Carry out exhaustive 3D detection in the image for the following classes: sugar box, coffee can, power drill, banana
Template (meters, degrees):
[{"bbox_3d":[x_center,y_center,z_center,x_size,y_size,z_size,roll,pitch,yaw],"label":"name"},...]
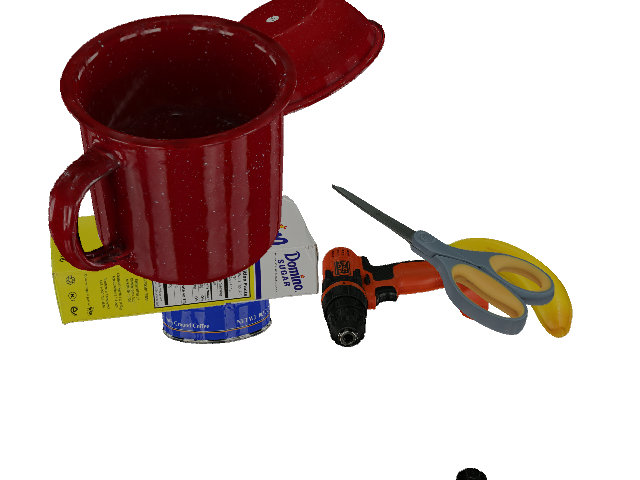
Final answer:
[{"bbox_3d":[-0.096,0.010,0.745,0.176,0.048,0.093,-9,27,-11],"label":"sugar box"},{"bbox_3d":[-0.100,0.012,0.983,0.103,0.140,0.103,-3,14,0],"label":"coffee can"},{"bbox_3d":[0.094,0.060,1.221,0.187,0.057,0.184,-1,28,-2],"label":"power drill"},{"bbox_3d":[0.192,0.039,1.059,0.069,0.037,0.198,-34,36,-18],"label":"banana"}]

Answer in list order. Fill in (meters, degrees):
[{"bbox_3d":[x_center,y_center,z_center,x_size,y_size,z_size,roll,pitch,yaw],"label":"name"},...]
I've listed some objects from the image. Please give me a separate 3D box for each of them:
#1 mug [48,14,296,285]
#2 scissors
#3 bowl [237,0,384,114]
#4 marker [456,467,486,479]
[{"bbox_3d":[-0.064,-0.029,0.440,0.093,0.081,0.117,26,48,24],"label":"mug"},{"bbox_3d":[0.099,0.004,0.822,0.096,0.016,0.202,-10,39,-32],"label":"scissors"},{"bbox_3d":[-0.029,-0.171,0.927,0.162,0.055,0.162,-20,31,13],"label":"bowl"},{"bbox_3d":[0.091,0.190,0.681,0.020,0.121,0.020,1,36,-1],"label":"marker"}]
